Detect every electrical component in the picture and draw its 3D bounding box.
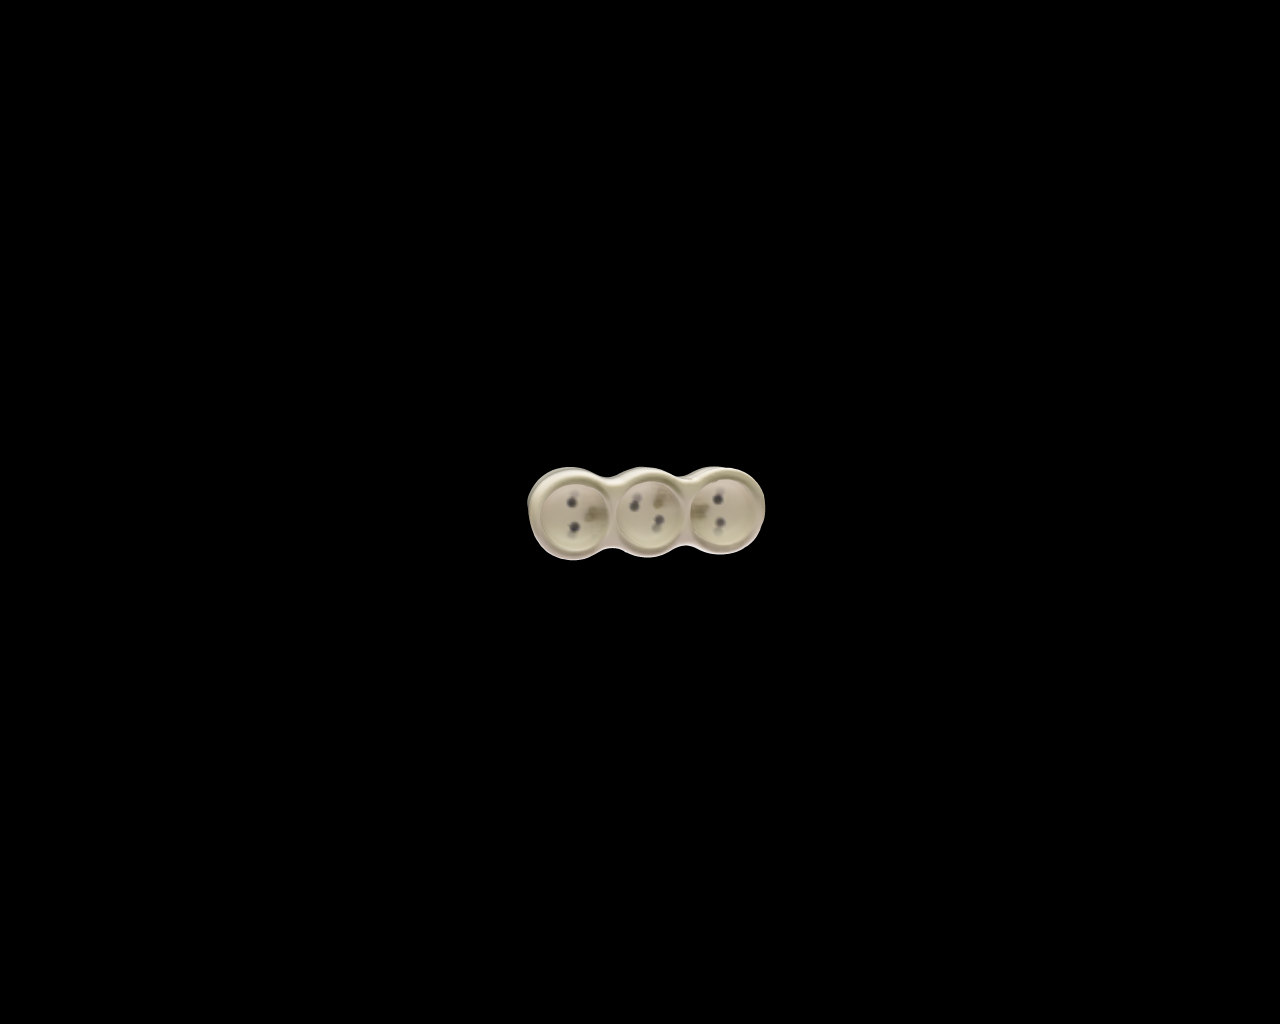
[{"bbox_3d":[0.001,-0.003,0.650,0.138,0.052,0.074,-1,8,-9],"label":"electrical component"}]
